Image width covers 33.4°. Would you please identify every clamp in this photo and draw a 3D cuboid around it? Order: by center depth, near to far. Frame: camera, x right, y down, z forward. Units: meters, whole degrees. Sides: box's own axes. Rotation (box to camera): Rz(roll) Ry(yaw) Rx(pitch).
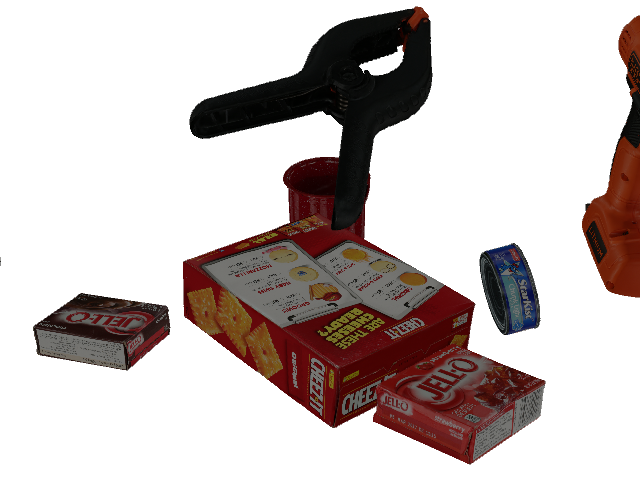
[{"bbox_3d":[0.020,-0.080,0.650,0.171,0.120,0.039,-38,-18,-23],"label":"clamp"}]

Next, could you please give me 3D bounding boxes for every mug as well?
[{"bbox_3d":[0.014,-0.039,1.162,0.093,0.081,0.117,20,37,31],"label":"mug"}]

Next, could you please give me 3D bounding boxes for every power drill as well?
[{"bbox_3d":[0.249,-0.052,0.787,0.057,0.188,0.184,4,36,-2],"label":"power drill"}]

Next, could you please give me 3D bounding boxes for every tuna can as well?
[{"bbox_3d":[0.183,0.048,1.039,0.033,0.086,0.086,-14,1,-3],"label":"tuna can"}]

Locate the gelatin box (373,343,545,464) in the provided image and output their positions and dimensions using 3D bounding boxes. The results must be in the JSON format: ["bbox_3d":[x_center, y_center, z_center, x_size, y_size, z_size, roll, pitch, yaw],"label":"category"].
[{"bbox_3d":[0.088,0.101,0.676,0.073,0.030,0.089,20,25,36],"label":"gelatin box"}]

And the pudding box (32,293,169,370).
[{"bbox_3d":[-0.228,0.094,1.117,0.114,0.039,0.090,5,21,21],"label":"pudding box"}]

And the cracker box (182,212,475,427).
[{"bbox_3d":[0.003,0.064,0.956,0.163,0.072,0.214,-21,37,-36],"label":"cracker box"}]
